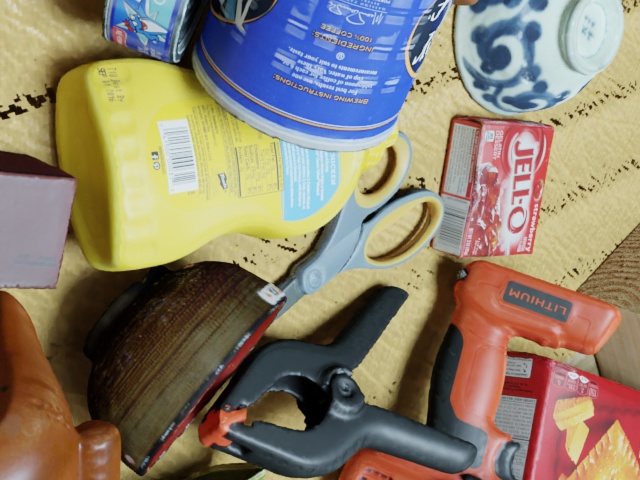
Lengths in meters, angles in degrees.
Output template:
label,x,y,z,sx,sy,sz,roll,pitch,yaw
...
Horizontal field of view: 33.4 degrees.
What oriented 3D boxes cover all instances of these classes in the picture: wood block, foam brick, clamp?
label,x,y,z,sx,sy,sz,roll,pitch,yaw
wood block,0.287,0.100,0.850,0.090,0.090,0.206,-42,127,-24
foam brick,-0.153,-0.011,0.455,0.078,0.051,0.053,5,102,-41
clamp,0.007,0.081,0.610,0.171,0.120,0.039,4,143,-35

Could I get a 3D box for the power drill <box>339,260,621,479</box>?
label,x,y,z,sx,sy,sz,roll,pitch,yaw
power drill,0.123,0.119,0.670,0.057,0.184,0.187,67,45,-75

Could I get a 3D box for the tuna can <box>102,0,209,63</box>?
label,x,y,z,sx,sy,sz,roll,pitch,yaw
tuna can,-0.064,-0.122,0.469,0.033,0.086,0.086,21,90,-4

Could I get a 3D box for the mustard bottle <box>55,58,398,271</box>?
label,x,y,z,sx,sy,sz,roll,pitch,yaw
mustard bottle,-0.034,-0.046,0.540,0.191,0.058,0.096,-12,94,-38

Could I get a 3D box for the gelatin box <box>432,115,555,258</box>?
label,x,y,z,sx,sy,sz,roll,pitch,yaw
gelatin box,0.114,-0.034,0.694,0.073,0.030,0.089,-2,106,-41

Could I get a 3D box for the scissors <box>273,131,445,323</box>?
label,x,y,z,sx,sy,sz,roll,pitch,yaw
scissors,-0.004,0.001,0.613,0.201,0.016,0.096,-25,118,-33

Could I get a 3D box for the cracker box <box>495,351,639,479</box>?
label,x,y,z,sx,sy,sz,roll,pitch,yaw
cracker box,0.170,0.200,0.754,0.164,0.072,0.213,23,74,-38

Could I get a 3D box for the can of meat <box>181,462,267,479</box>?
label,x,y,z,sx,sy,sz,roll,pitch,yaw
can of meat,-0.063,0.176,0.564,0.101,0.058,0.084,-19,95,-53

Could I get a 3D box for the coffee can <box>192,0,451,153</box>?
label,x,y,z,sx,sy,sz,roll,pitch,yaw
coffee can,0.011,-0.124,0.467,0.102,0.103,0.140,-11,138,-38
